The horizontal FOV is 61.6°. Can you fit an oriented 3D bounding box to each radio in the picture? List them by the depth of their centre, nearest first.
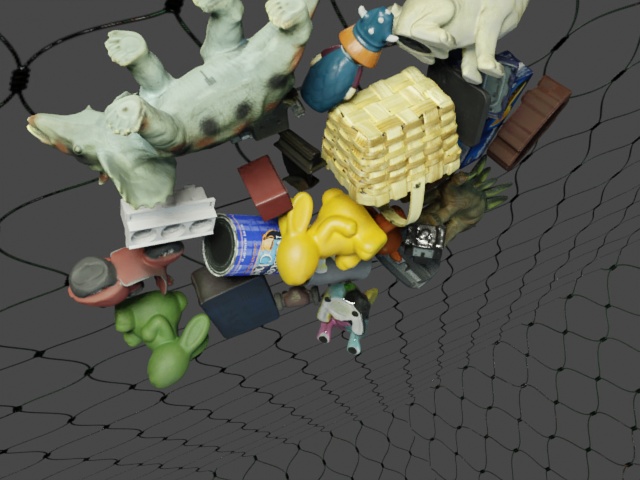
[{"bbox_3d":[-0.165,0.114,1.078,0.131,0.073,0.229,-23,151,-6],"label":"radio"}]

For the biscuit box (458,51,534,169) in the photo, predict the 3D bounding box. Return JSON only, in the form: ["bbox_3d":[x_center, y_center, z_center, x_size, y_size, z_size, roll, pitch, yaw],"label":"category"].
[{"bbox_3d":[0.270,-0.209,0.895,0.063,0.059,0.202,-30,158,-27],"label":"biscuit box"}]

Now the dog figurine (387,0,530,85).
[{"bbox_3d":[0.186,-0.309,0.652,0.172,0.121,0.190,20,98,-17],"label":"dog figurine"}]

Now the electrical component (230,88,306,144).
[{"bbox_3d":[-0.071,-0.161,0.705,0.102,0.045,0.078,-20,151,-13],"label":"electrical component"}]

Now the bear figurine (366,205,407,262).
[{"bbox_3d":[0.120,-0.030,1.026,0.132,0.120,0.195,-43,151,22],"label":"bear figurine"}]

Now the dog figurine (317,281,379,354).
[{"bbox_3d":[0.073,0.141,1.229,0.219,0.109,0.191,-57,155,-56],"label":"dog figurine"}]

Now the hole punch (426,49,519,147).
[{"bbox_3d":[0.219,-0.219,0.792,0.092,0.116,0.142,-40,154,-17],"label":"hole punch"}]

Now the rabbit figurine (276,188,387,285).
[{"bbox_3d":[-0.002,-0.003,0.862,0.173,0.162,0.122,-36,-168,-22],"label":"rabbit figurine"}]

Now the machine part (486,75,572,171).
[{"bbox_3d":[0.366,-0.202,0.951,0.179,0.056,0.179,-44,164,-17],"label":"machine part"}]

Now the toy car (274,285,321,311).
[{"bbox_3d":[-0.045,0.119,1.158,0.089,0.053,0.202,-12,177,2],"label":"toy car"}]

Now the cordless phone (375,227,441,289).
[{"bbox_3d":[0.218,0.004,1.212,0.089,0.146,0.184,-37,-167,52],"label":"cordless phone"}]

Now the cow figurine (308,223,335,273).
[{"bbox_3d":[0.001,0.009,1.017,0.167,0.068,0.098,1,126,-20],"label":"cow figurine"}]

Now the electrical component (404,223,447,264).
[{"bbox_3d":[0.198,0.009,1.015,0.075,0.047,0.119,7,165,14],"label":"electrical component"}]

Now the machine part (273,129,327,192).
[{"bbox_3d":[-0.029,-0.115,0.804,0.039,0.084,0.138,-54,170,-15],"label":"machine part"}]

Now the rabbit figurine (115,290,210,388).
[{"bbox_3d":[-0.282,0.187,0.990,0.159,0.170,0.121,-14,151,-23],"label":"rabbit figurine"}]

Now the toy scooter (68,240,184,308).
[{"bbox_3d":[-0.299,0.060,0.863,0.184,0.075,0.135,-26,154,-13],"label":"toy scooter"}]

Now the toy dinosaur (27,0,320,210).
[{"bbox_3d":[-0.114,-0.166,0.593,0.405,0.131,0.192,-28,166,-7],"label":"toy dinosaur"}]

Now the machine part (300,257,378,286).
[{"bbox_3d":[0.025,0.054,1.133,0.243,0.079,0.079,-4,145,-40],"label":"machine part"}]

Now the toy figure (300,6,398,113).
[{"bbox_3d":[0.035,-0.226,0.669,0.064,0.058,0.154,26,129,-30],"label":"toy figure"}]

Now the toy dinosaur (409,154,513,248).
[{"bbox_3d":[0.297,-0.067,1.130,0.198,0.105,0.471,-31,165,3],"label":"toy dinosaur"}]
